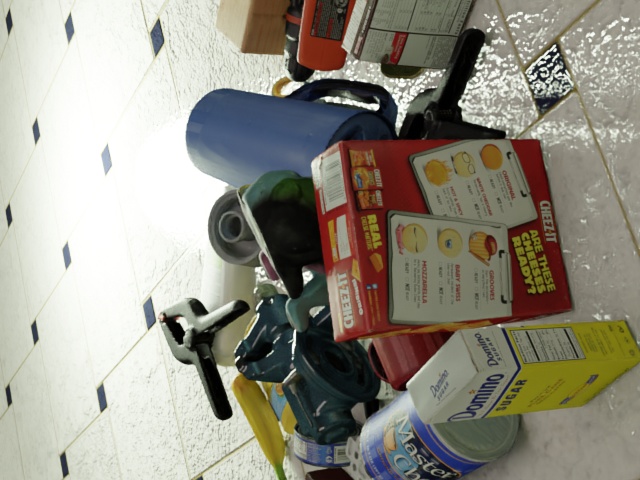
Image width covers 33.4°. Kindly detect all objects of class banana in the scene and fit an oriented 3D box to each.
[{"bbox_3d":[-0.078,0.230,1.395,0.070,0.037,0.198,51,165,54],"label":"banana"}]

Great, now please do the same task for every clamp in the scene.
[{"bbox_3d":[-0.160,0.126,1.455,0.210,0.036,0.165,35,116,49],"label":"clamp"},{"bbox_3d":[0.125,-0.134,1.070,0.172,0.039,0.120,-20,67,60],"label":"clamp"}]

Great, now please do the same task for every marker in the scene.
[{"bbox_3d":[0.064,0.239,1.230,0.020,0.020,0.121,-11,83,60],"label":"marker"}]

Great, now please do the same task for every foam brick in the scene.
[{"bbox_3d":[0.018,0.317,1.284,0.078,0.051,0.053,38,124,53],"label":"foam brick"}]

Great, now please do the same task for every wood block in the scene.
[{"bbox_3d":[-0.054,-0.339,1.304,0.090,0.090,0.206,49,133,47],"label":"wood block"}]

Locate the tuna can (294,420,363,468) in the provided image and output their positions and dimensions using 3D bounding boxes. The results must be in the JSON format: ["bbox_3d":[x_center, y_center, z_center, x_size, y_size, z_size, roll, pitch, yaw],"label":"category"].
[{"bbox_3d":[0.012,0.237,1.254,0.086,0.086,0.034,19,111,58],"label":"tuna can"}]

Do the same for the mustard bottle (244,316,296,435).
[{"bbox_3d":[-0.038,0.188,1.359,0.096,0.058,0.192,104,147,-45],"label":"mustard bottle"}]

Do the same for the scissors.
[{"bbox_3d":[-0.015,-0.148,1.292,0.096,0.016,0.202,-52,38,1],"label":"scissors"}]

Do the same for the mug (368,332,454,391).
[{"bbox_3d":[0.090,0.109,1.101,0.117,0.093,0.081,-41,63,41],"label":"mug"}]

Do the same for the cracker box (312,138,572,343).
[{"bbox_3d":[0.106,-0.002,0.942,0.072,0.213,0.164,-25,71,60],"label":"cracker box"}]

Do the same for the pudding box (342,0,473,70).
[{"bbox_3d":[0.088,-0.218,1.051,0.039,0.113,0.090,55,137,46],"label":"pudding box"}]

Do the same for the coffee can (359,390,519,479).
[{"bbox_3d":[0.115,0.190,1.055,0.141,0.102,0.103,-48,53,51],"label":"coffee can"}]

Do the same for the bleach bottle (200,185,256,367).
[{"bbox_3d":[-0.124,0.044,1.492,0.103,0.067,0.251,19,107,55],"label":"bleach bottle"}]

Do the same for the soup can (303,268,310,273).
[{"bbox_3d":[-0.008,0.002,1.247,0.102,0.068,0.068,-16,78,35],"label":"soup can"}]

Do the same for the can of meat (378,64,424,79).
[{"bbox_3d":[0.080,-0.234,1.121,0.084,0.057,0.102,55,137,46],"label":"can of meat"}]

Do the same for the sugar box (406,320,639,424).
[{"bbox_3d":[0.169,0.109,0.881,0.093,0.175,0.048,-56,47,46],"label":"sugar box"}]

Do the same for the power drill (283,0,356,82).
[{"bbox_3d":[-0.005,-0.250,1.207,0.188,0.057,0.184,-109,26,-65],"label":"power drill"}]

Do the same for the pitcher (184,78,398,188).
[{"bbox_3d":[-0.033,-0.109,1.205,0.243,0.148,0.145,20,117,40],"label":"pitcher"}]
